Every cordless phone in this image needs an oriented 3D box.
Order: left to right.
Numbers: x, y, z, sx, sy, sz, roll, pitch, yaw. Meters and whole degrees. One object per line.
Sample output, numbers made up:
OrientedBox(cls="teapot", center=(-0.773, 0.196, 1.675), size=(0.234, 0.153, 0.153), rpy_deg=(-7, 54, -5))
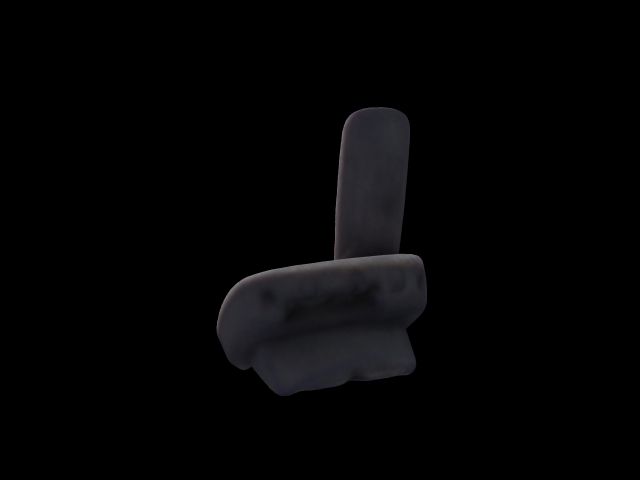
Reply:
OrientedBox(cls="cordless phone", center=(0.004, 0.001, 0.400), size=(0.148, 0.185, 0.093), rpy_deg=(-6, 11, -31))
